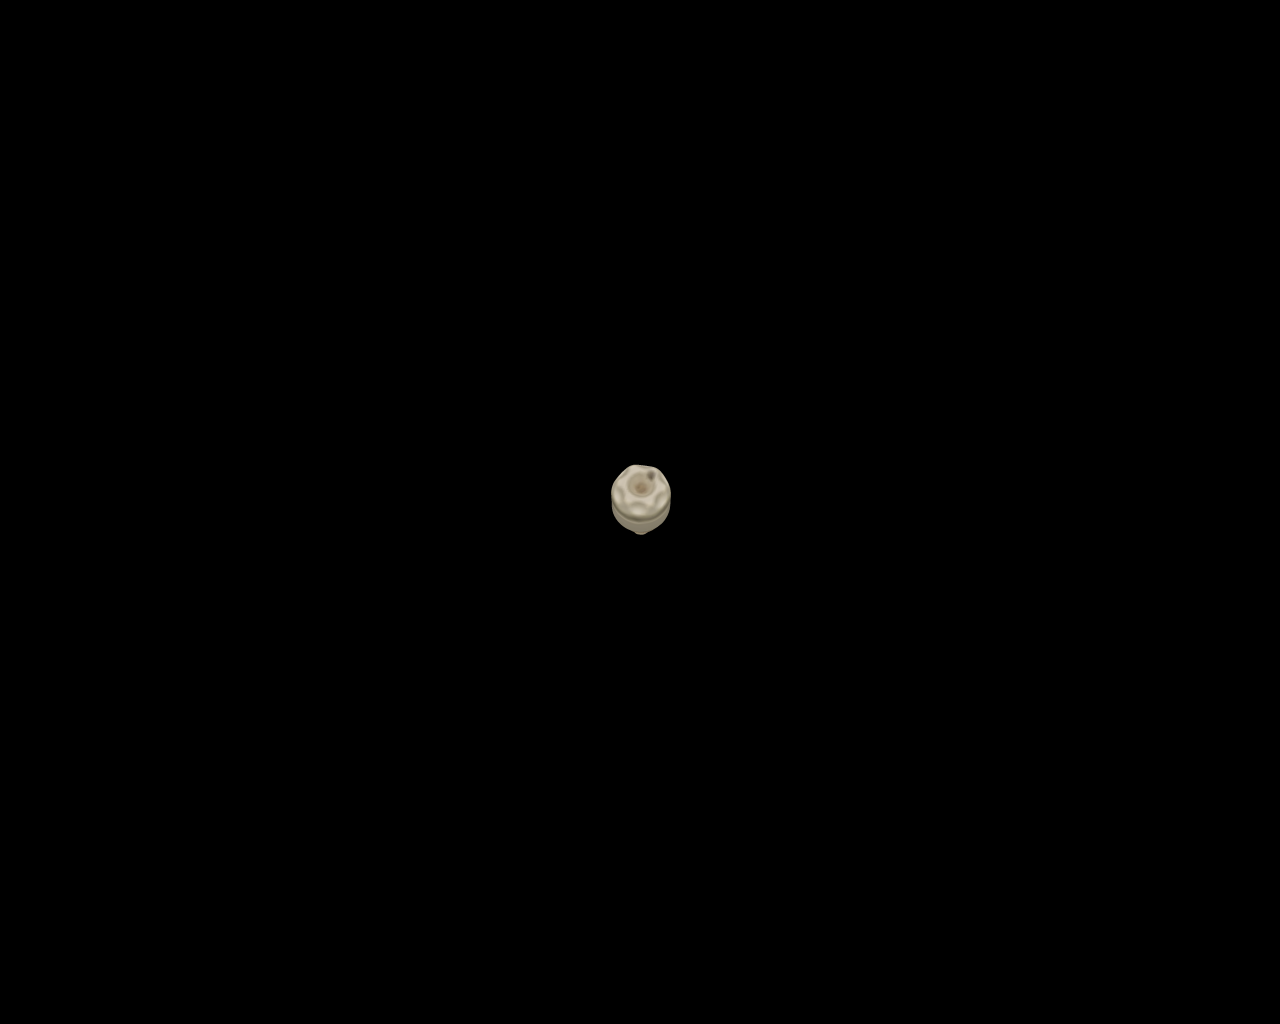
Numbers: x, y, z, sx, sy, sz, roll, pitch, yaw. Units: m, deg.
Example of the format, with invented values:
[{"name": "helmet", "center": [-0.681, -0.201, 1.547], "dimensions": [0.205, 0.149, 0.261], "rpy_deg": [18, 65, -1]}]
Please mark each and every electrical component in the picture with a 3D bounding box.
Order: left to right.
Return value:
[{"name": "electrical component", "center": [0.001, -0.003, 0.650], "dimensions": [0.035, 0.035, 0.061], "rpy_deg": [0, -26, 0]}]
